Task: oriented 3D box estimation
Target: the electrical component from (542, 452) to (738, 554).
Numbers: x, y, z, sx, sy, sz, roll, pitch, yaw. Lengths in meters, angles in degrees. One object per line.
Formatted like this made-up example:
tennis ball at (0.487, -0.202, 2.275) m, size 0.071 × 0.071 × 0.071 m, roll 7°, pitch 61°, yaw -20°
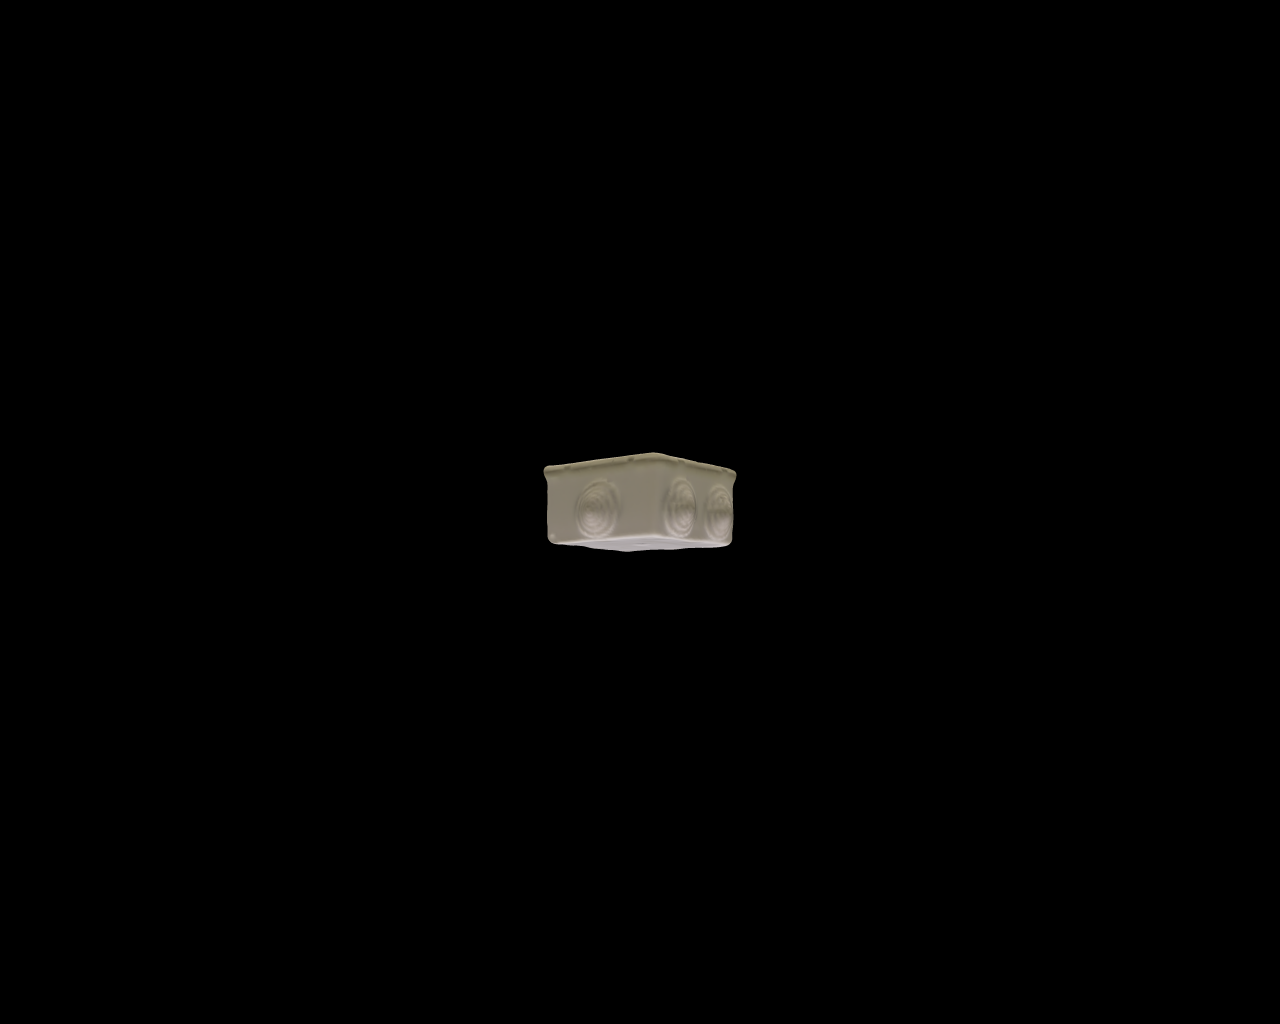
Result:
electrical component at (0.001, -0.003, 0.650) m, size 0.099 × 0.048 × 0.100 m, roll -5°, pitch -8°, yaw 35°
